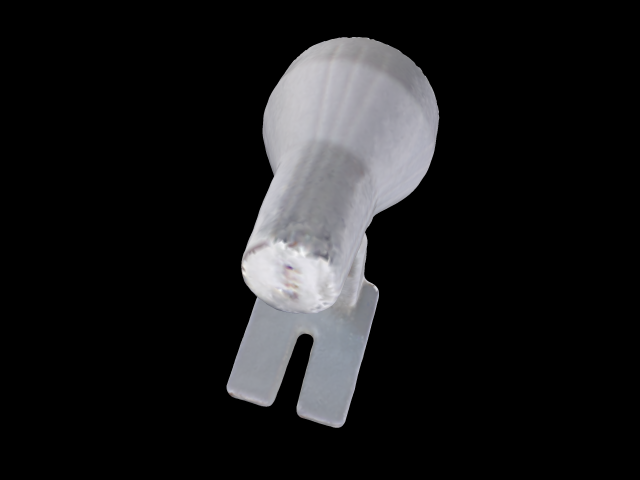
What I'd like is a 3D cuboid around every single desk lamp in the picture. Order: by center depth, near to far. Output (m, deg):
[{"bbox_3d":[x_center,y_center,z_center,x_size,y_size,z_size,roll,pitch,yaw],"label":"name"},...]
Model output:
[{"bbox_3d":[0.004,0.001,0.400,0.118,0.213,0.203,13,62,7],"label":"desk lamp"}]
